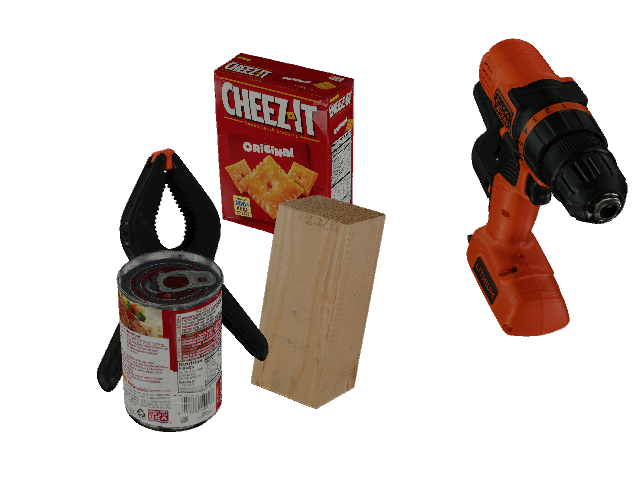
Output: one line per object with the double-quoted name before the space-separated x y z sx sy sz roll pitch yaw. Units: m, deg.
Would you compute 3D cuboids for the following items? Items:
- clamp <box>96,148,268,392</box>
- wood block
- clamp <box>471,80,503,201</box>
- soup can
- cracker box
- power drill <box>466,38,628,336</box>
"clamp" -0.120 0.025 0.952 0.164 0.210 0.036 0 -1 -33
"wood block" -0.004 0.064 1.167 0.090 0.206 0.090 17 17 26
"clamp" 0.202 -0.113 1.169 0.120 0.039 0.171 21 49 17
"soup can" -0.098 0.067 0.706 0.068 0.102 0.068 2 30 -1
"cracker box" -0.046 -0.109 1.327 0.164 0.214 0.072 17 37 24
"power drill" 0.154 -0.023 0.749 0.057 0.188 0.184 -6 40 -9
